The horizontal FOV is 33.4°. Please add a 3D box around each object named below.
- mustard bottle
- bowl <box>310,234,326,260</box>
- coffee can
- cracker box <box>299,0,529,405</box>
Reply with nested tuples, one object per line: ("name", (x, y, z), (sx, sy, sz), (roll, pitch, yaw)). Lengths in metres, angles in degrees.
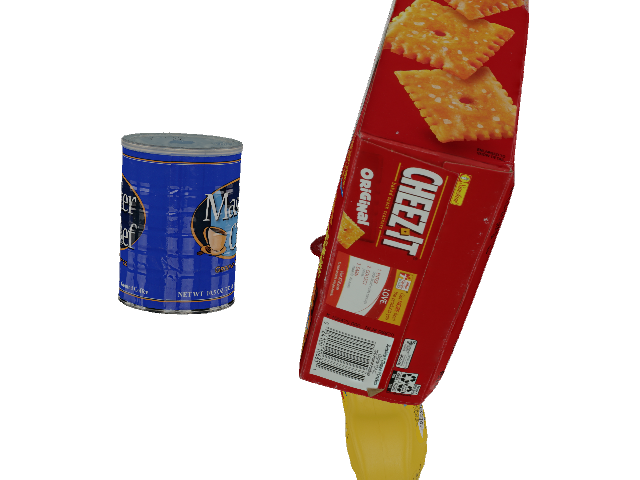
("mustard bottle", (0.036, 0.078, 0.702), (0.058, 0.191, 0.096), (-3, 44, 8))
("bowl", (0.071, 0.027, 1.089), (0.162, 0.055, 0.162), (-3, 13, 1))
("coffee can", (-0.121, -0.017, 0.920), (0.103, 0.140, 0.103), (4, 12, -1))
("cracker box", (0.054, -0.050, 0.535), (0.072, 0.164, 0.213), (15, 45, 2))
